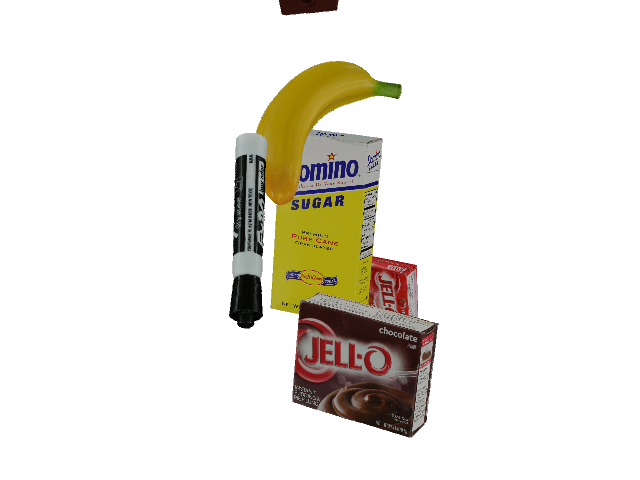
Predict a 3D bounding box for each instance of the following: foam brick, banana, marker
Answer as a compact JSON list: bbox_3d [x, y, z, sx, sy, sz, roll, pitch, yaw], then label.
[{"bbox_3d":[-0.014,-0.248,0.952,0.053,0.051,0.078,-4,-41,9],"label":"foam brick"},{"bbox_3d":[-0.007,-0.093,0.808,0.070,0.037,0.197,21,41,20],"label":"banana"},{"bbox_3d":[-0.042,-0.007,0.620,0.020,0.121,0.020,0,-26,0],"label":"marker"}]

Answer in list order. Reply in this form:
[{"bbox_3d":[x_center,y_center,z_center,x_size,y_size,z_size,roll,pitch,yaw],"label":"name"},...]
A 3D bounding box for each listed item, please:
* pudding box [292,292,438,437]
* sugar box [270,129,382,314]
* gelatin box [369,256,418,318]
[{"bbox_3d":[0.035,0.099,0.864,0.114,0.090,0.039,12,18,25],"label":"pudding box"},{"bbox_3d":[0.004,-0.015,1.023,0.093,0.176,0.048,9,16,24],"label":"sugar box"},{"bbox_3d":[0.083,0.067,1.332,0.073,0.089,0.030,12,32,30],"label":"gelatin box"}]
